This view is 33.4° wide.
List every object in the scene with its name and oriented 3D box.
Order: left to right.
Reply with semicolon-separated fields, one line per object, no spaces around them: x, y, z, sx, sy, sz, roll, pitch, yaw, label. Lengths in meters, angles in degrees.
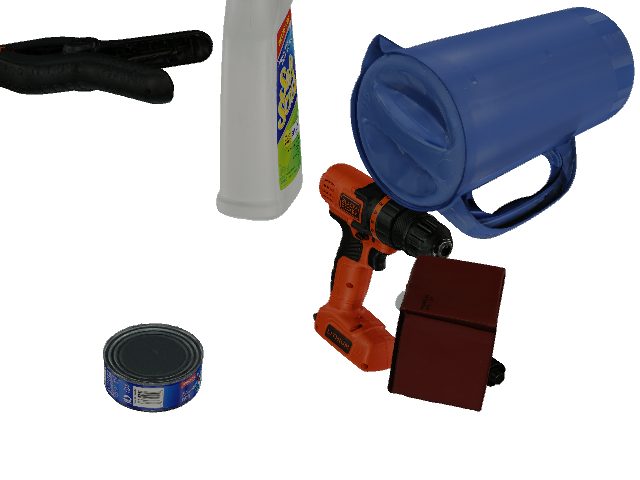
-0.166;-0.134;0.799;0.172;0.039;0.120;8;22;16;clamp
-0.144;0.110;0.922;0.086;0.034;0.086;5;31;-3;tuna can
-0.056;-0.151;0.957;0.068;0.251;0.102;8;29;15;bleach bottle
0.057;0.034;1.071;0.057;0.188;0.185;-9;29;-32;power drill
0.070;0.048;0.589;0.053;0.051;0.078;10;24;10;foam brick
0.095;0.071;0.785;0.020;0.020;0.121;0;24;-32;marker
0.159;-0.113;0.909;0.242;0.149;0.145;-23;36;-33;pitcher
